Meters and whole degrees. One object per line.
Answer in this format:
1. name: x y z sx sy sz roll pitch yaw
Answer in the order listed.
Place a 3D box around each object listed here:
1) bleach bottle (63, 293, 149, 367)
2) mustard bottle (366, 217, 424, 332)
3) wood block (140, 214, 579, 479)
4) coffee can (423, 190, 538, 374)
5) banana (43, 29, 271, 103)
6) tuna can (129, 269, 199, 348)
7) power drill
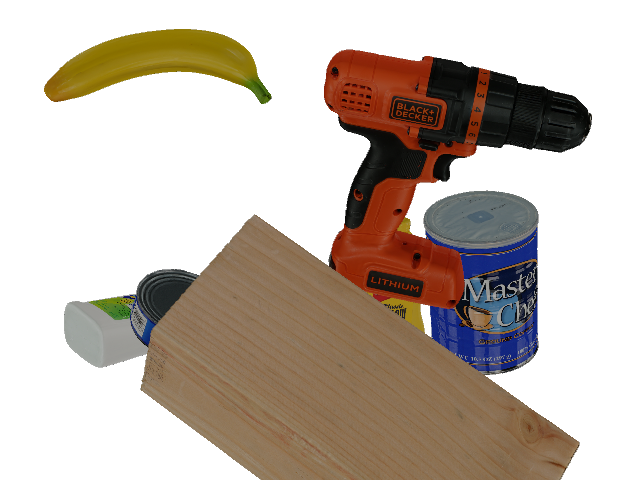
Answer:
1. bleach bottle: -0.203 0.099 1.408 0.250 0.068 0.103 -13 28 -39
2. mustard bottle: 0.082 0.047 1.274 0.096 0.192 0.058 0 14 -13
3. wood block: 0.016 0.093 0.567 0.206 0.090 0.090 35 -31 7
4. coffee can: 0.151 0.038 0.992 0.103 0.140 0.103 -5 28 3
5. banana: -0.143 -0.156 0.943 0.197 0.069 0.037 -1 -33 -4
6. tuna can: -0.126 0.066 0.954 0.086 0.034 0.086 16 34 -11
7. power drill: 0.085 -0.041 0.774 0.184 0.188 0.057 13 35 6
